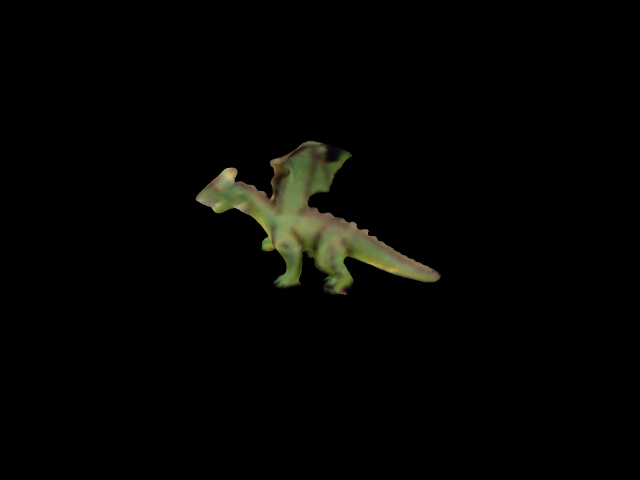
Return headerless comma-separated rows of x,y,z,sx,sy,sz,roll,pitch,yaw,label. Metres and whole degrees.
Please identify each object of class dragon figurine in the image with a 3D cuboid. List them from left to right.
0.003,-0.043,0.850,0.410,0.237,0.125,3,33,5,dragon figurine
